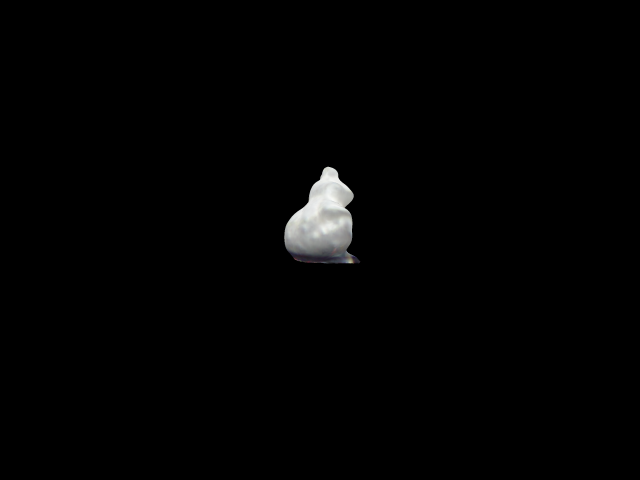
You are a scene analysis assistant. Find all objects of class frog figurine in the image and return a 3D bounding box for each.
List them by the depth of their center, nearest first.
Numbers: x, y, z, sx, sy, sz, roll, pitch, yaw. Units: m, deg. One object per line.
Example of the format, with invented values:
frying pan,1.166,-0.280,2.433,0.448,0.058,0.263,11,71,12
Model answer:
frog figurine,0.003,-0.043,0.850,0.123,0.159,0.137,0,1,-21
